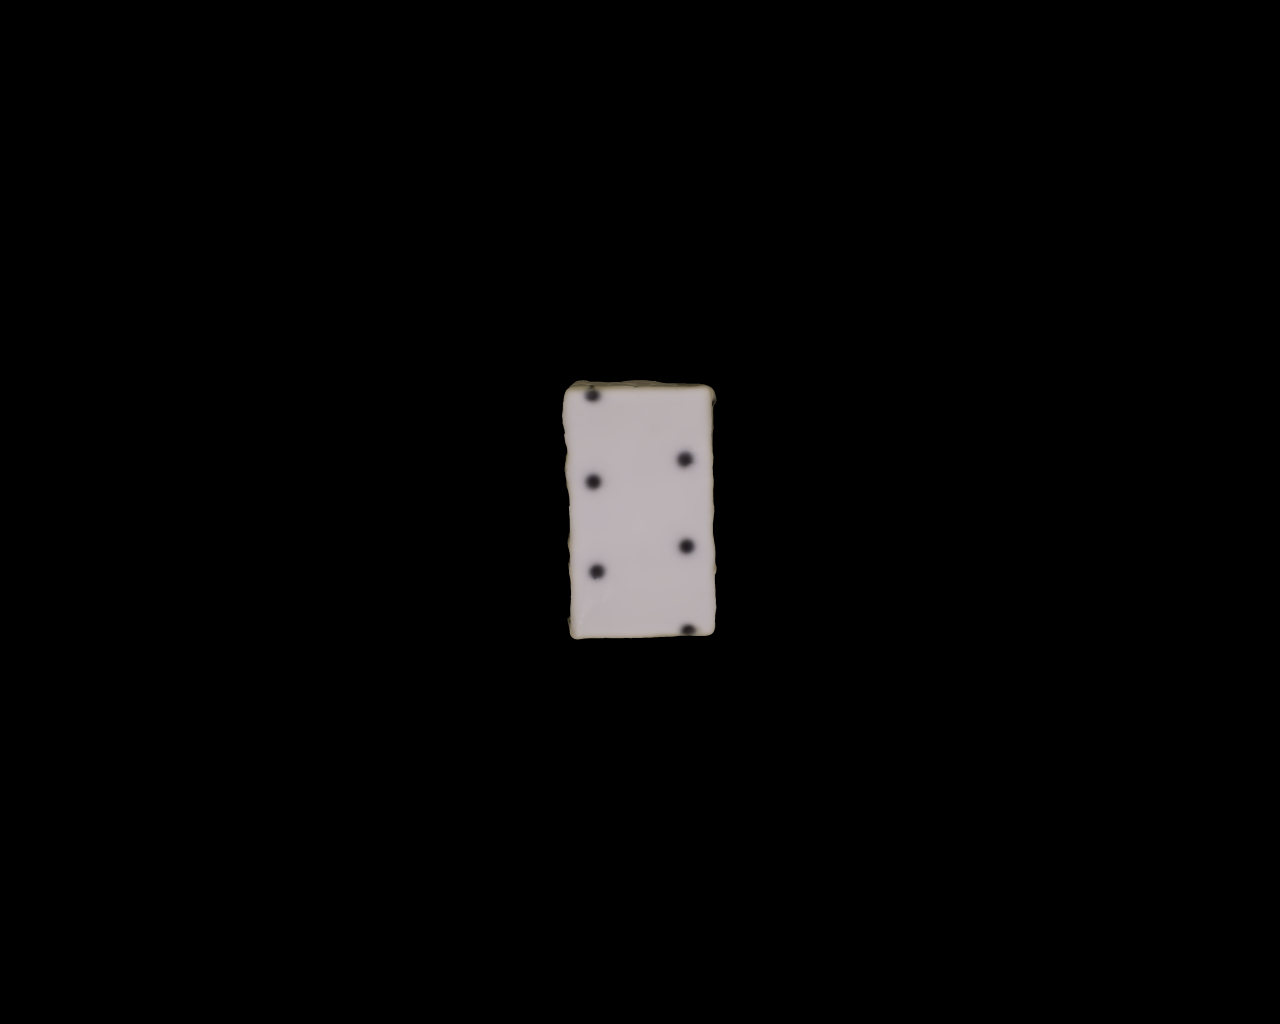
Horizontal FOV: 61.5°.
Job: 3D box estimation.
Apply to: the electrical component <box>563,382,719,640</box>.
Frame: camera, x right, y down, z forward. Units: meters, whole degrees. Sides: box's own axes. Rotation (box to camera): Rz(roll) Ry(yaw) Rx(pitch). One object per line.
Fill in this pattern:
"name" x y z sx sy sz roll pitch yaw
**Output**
"electrical component" 0.001 -0.003 0.650 0.089 0.150 0.062 0 8 0
